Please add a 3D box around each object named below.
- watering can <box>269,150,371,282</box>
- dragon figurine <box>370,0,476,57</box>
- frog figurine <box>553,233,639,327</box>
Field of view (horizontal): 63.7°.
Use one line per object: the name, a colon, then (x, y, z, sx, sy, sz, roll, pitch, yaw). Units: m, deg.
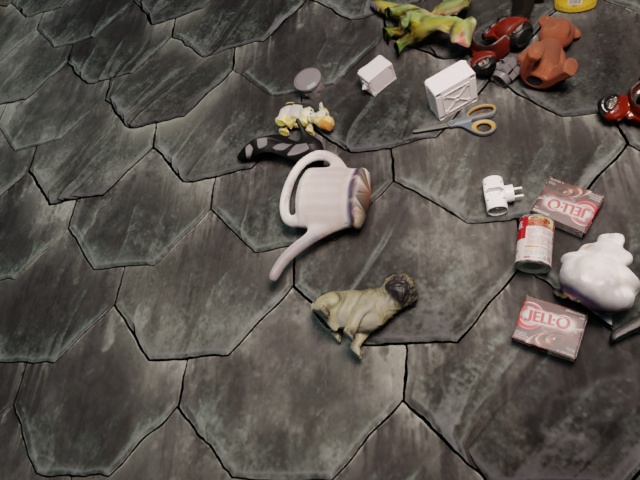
watering can: (0.004, -0.061, 1.204, 0.224, 0.102, 0.354, 1, 65, 22)
dragon figurine: (0.292, -0.613, 1.390, 0.243, 0.119, 0.420, -18, 45, 2)
frog figurine: (0.515, 0.055, 0.938, 0.139, 0.121, 0.159, 32, 90, 51)
